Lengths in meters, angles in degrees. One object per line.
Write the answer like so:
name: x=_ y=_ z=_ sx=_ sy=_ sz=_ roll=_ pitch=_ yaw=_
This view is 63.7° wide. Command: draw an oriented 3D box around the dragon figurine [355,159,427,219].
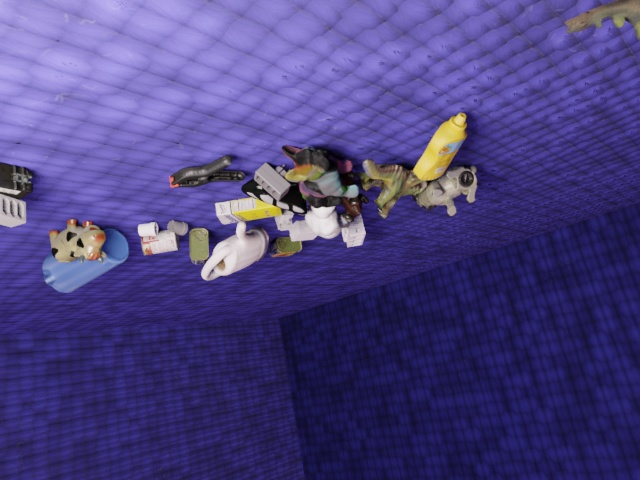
dragon figurine: x=0.233 y=-0.182 z=1.397 sx=0.243 sy=0.123 sz=0.406 roll=-29 pitch=166 yaw=0

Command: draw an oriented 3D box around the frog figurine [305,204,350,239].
frog figurine: x=0.005 y=-0.075 z=1.485 sx=0.122 sy=0.139 sz=0.158 roll=-25 pitch=164 yaw=15

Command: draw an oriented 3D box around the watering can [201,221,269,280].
watering can: x=-0.249 y=0.022 z=1.625 sx=0.227 sy=0.105 sz=0.341 roll=-27 pitch=166 yaw=-47
